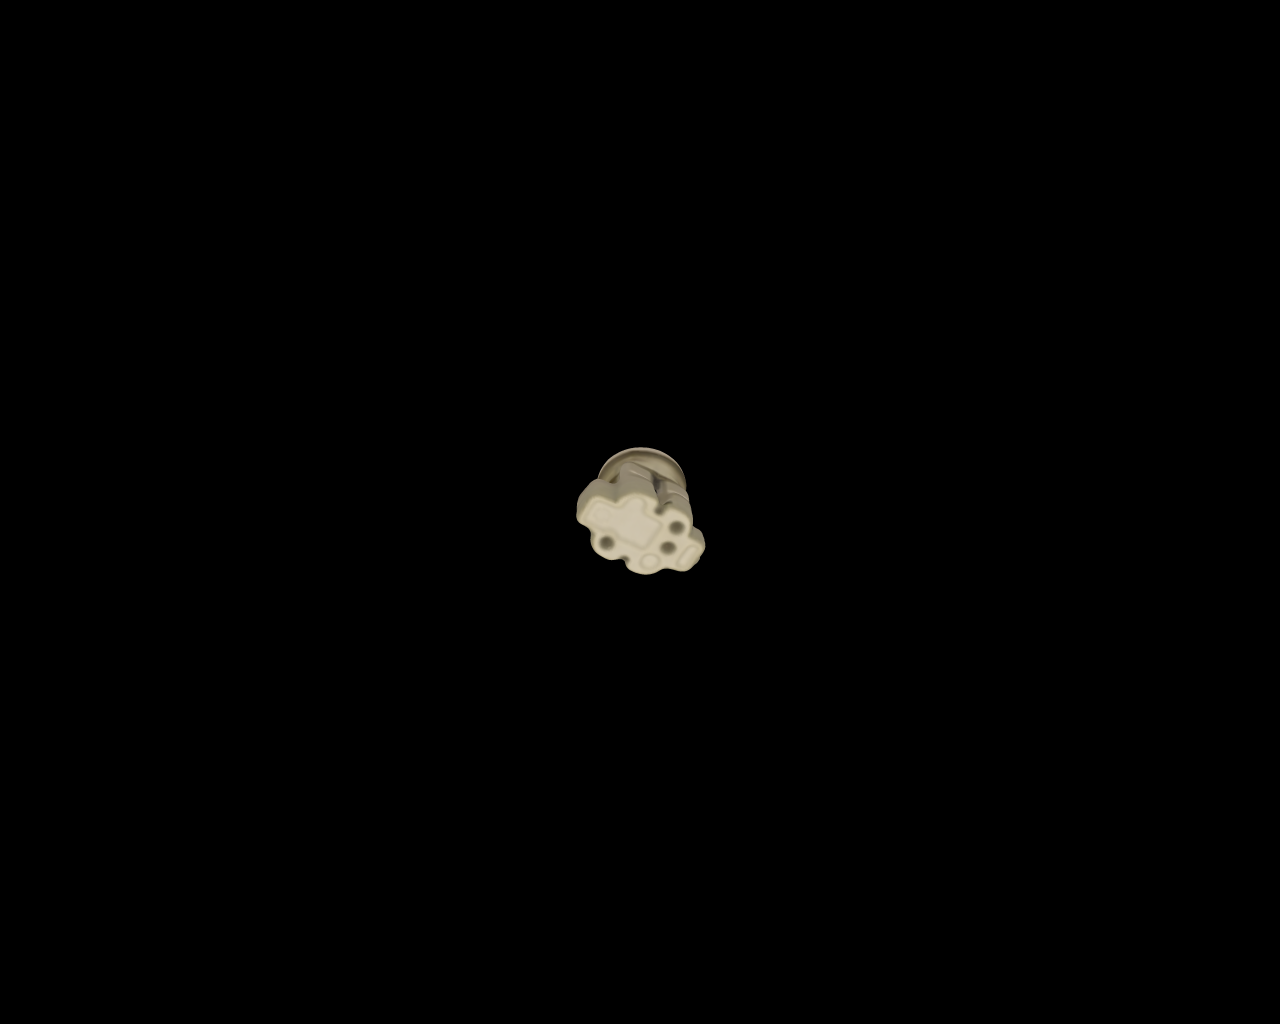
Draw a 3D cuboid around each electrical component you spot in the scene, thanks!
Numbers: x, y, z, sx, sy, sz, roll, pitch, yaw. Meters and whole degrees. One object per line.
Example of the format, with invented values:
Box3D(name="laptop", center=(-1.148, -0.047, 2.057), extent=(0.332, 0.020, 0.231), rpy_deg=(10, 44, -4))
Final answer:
Box3D(name="electrical component", center=(0.001, -0.003, 0.650), extent=(0.078, 0.058, 0.057), rpy_deg=(26, 30, -17))
